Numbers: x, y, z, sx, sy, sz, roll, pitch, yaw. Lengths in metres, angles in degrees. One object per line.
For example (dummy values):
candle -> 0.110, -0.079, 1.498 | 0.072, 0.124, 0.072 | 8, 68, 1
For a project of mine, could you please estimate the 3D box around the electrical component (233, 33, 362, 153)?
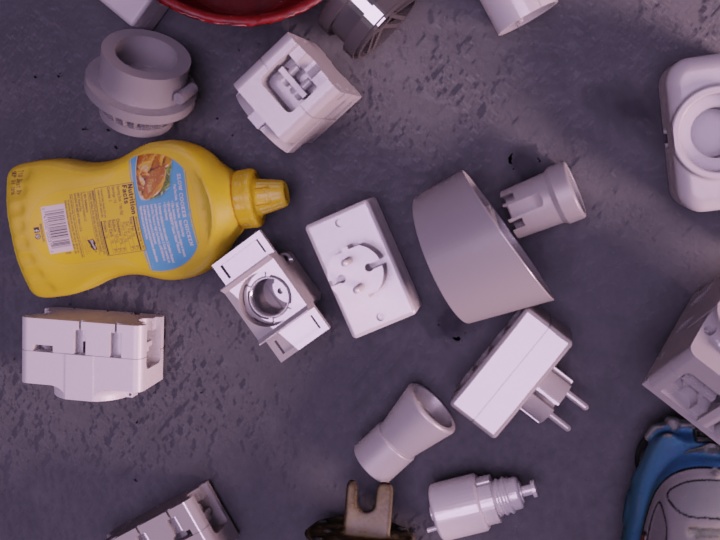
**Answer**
electrical component -> -0.042, -0.114, 0.701 | 0.056, 0.089, 0.050 | -41, 89, 12

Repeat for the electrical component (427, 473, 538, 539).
electrical component -> 0.083, 0.159, 0.738 | 0.078, 0.040, 0.040 | -17, 94, 11

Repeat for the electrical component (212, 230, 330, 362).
electrical component -> -0.058, 0.016, 0.733 | 0.042, 0.064, 0.081 | -35, 90, 11

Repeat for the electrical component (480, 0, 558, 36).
electrical component -> 0.089, -0.197, 0.692 | 0.043, 0.043, 0.081 | -28, 91, 12

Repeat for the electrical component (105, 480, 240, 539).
electrical component -> -0.139, 0.201, 0.776 | 0.089, 0.050, 0.055 | -29, 91, 12

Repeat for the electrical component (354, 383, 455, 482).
electrical component -> 0.028, 0.115, 0.743 | 0.044, 0.044, 0.065 | 45, 106, 2

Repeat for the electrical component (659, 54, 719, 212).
electrical component -> 0.221, -0.086, 0.675 | 0.054, 0.059, 0.095 | -7, 96, 10

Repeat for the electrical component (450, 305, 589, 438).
electrical component -> 0.116, 0.076, 0.719 | 0.076, 0.047, 0.083 | 38, 101, 4

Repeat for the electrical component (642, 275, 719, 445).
electrical component -> 0.266, 0.075, 0.663 | 0.150, 0.089, 0.061 | 38, 146, 4

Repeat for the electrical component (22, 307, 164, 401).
electrical component -> -0.190, 0.060, 0.768 | 0.089, 0.050, 0.055 | 4, 97, 9

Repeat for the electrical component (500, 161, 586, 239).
electrical component -> 0.120, -0.045, 0.708 | 0.046, 0.040, 0.040 | -22, 93, 17

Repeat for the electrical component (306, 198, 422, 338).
electrical component -> 0.000, 0.000, 0.715 | 0.047, 0.076, 0.083 | -23, 92, 12

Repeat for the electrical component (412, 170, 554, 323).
electrical component -> 0.077, -0.015, 0.689 | 0.064, 0.099, 0.099 | -23, 92, 18

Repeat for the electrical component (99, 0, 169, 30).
electrical component -> -0.171, -0.207, 0.720 | 0.083, 0.076, 0.047 | 40, 101, 3
